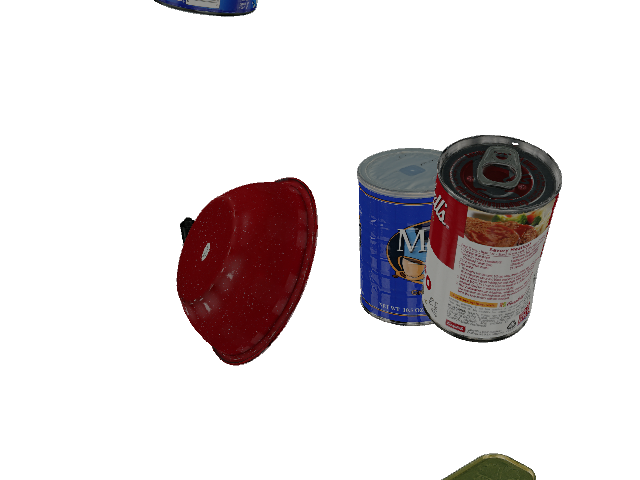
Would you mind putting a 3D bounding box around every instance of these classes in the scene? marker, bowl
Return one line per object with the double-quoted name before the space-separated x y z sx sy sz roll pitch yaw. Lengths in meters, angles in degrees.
"marker" -0.144 0.028 1.197 0.020 0.121 0.020 -1 32 0
"bowl" -0.070 0.016 0.856 0.055 0.162 0.162 22 -11 -29

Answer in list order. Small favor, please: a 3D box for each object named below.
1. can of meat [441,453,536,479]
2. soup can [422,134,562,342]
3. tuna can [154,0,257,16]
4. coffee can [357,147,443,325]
"can of meat" 0.132 0.240 0.889 0.101 0.084 0.058 -21 28 -36
"soup can" 0.096 0.000 0.611 0.068 0.102 0.068 1 41 -1
"tuna can" -0.090 -0.201 0.830 0.086 0.034 0.086 8 24 -4
"coffee can" 0.087 -0.005 1.017 0.103 0.140 0.103 -2 27 1
